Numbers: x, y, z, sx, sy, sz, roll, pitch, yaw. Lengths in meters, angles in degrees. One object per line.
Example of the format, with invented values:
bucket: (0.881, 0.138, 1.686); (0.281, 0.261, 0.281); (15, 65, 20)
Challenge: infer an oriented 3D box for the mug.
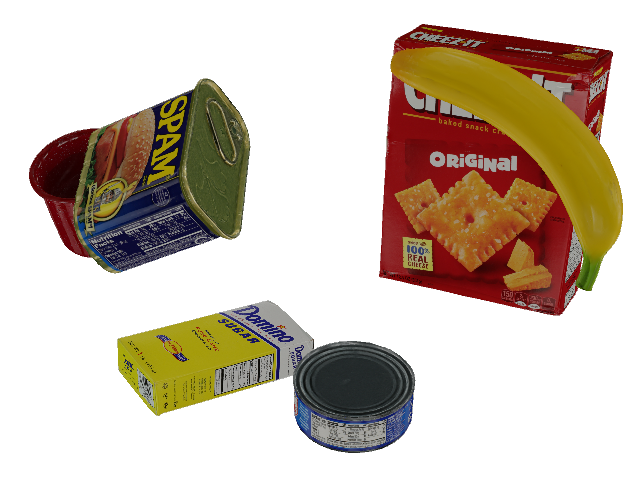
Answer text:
mug: (-0.202, -0.048, 0.955); (0.093, 0.117, 0.081); (-8, -43, 1)

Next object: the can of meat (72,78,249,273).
can of meat: (-0.094, -0.037, 0.632); (0.084, 0.102, 0.057); (-19, -45, 23)

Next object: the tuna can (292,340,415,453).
tuna can: (0.023, 0.110, 0.753); (0.086, 0.034, 0.086); (0, 32, 0)

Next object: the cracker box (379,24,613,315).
cracker box: (0.138, -0.057, 0.881); (0.164, 0.214, 0.072); (13, 27, 23)

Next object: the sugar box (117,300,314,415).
sugar box: (-0.104, 0.114, 1.070); (0.175, 0.048, 0.093); (-16, 33, -29)

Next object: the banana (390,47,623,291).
banana: (0.128, -0.063, 0.672); (0.070, 0.198, 0.037); (-41, -11, 10)
